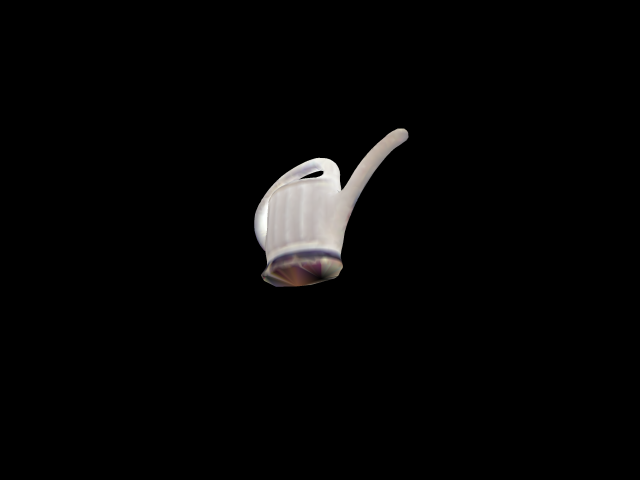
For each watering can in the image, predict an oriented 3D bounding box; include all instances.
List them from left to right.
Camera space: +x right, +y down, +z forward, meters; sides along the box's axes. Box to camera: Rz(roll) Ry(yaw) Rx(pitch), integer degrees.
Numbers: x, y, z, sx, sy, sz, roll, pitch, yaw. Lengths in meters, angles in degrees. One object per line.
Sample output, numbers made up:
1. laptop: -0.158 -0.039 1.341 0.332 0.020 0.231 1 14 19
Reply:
1. watering can: 0.003 -0.043 0.850 0.344 0.228 0.103 -20 -30 41
